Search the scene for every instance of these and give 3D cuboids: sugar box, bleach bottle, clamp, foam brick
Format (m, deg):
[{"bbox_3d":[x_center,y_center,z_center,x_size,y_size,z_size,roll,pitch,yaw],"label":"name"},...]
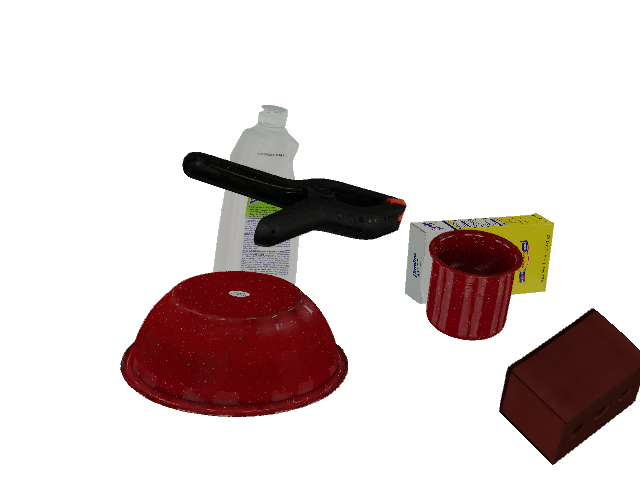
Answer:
[{"bbox_3d":[0.191,0.021,1.285,0.176,0.093,0.048,-6,20,-23],"label":"sugar box"},{"bbox_3d":[-0.063,-0.027,1.205,0.102,0.251,0.068,-1,20,-32],"label":"bleach bottle"},{"bbox_3d":[-0.006,-0.028,0.962,0.209,0.036,0.165,8,23,-27],"label":"clamp"},{"bbox_3d":[0.160,0.092,0.676,0.078,0.053,0.051,-31,55,-23],"label":"foam brick"}]

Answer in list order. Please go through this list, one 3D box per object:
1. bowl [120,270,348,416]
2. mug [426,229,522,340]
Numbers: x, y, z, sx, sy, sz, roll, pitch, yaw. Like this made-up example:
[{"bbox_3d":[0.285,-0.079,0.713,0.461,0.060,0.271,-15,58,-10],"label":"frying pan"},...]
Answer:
[{"bbox_3d":[-0.059,0.062,0.750,0.162,0.055,0.162,2,19,-1],"label":"bowl"},{"bbox_3d":[0.146,0.040,1.079,0.093,0.081,0.117,-6,31,-17],"label":"mug"}]
